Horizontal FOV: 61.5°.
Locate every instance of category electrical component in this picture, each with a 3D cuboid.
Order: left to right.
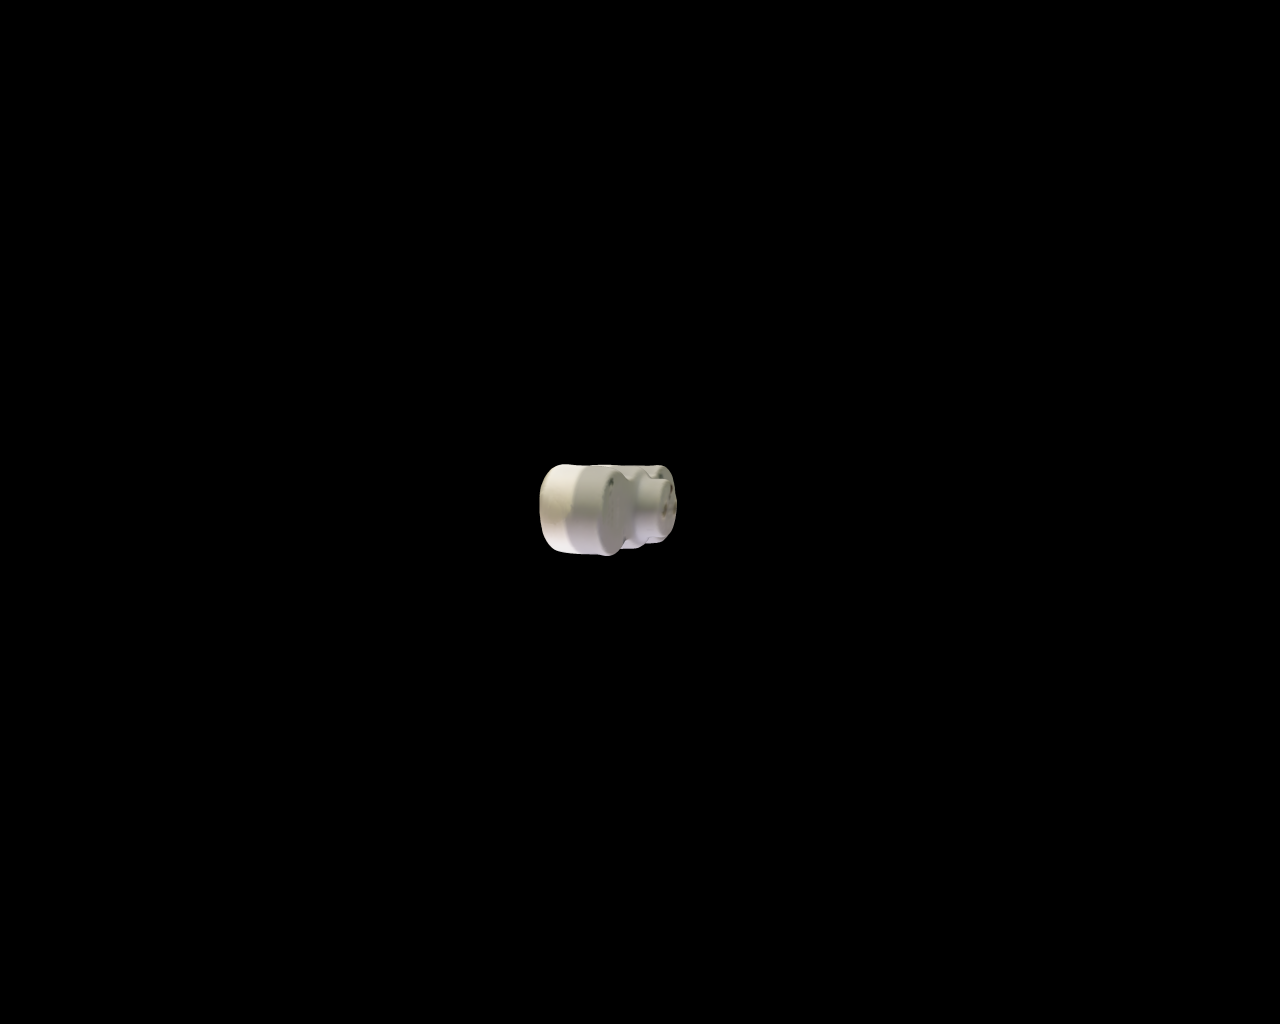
[{"bbox_3d":[0.001,-0.003,0.650,0.074,0.052,0.138,1,3,20],"label":"electrical component"}]
